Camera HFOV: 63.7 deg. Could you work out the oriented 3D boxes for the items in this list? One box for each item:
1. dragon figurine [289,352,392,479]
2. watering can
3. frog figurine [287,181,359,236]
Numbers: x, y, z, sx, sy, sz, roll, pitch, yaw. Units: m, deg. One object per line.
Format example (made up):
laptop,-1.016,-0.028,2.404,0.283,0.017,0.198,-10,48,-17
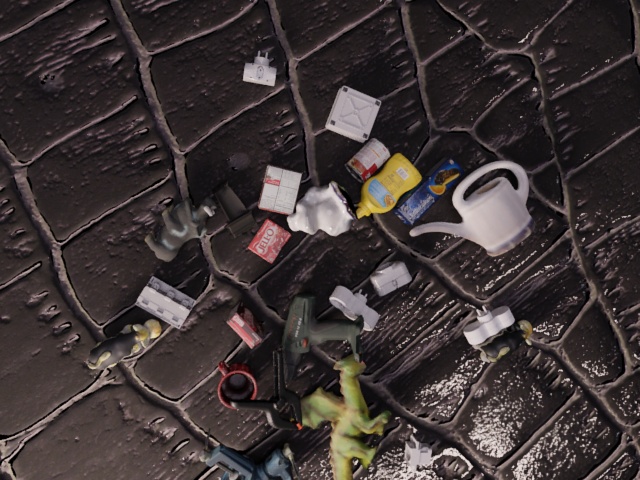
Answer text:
dragon figurine,0.036,0.484,1.309,0.243,0.121,0.412,25,86,9
watering can,0.415,-0.052,1.335,0.349,0.104,0.223,-37,97,-6
frog figurine,0.004,-0.065,1.282,0.158,0.125,0.136,-31,111,17
